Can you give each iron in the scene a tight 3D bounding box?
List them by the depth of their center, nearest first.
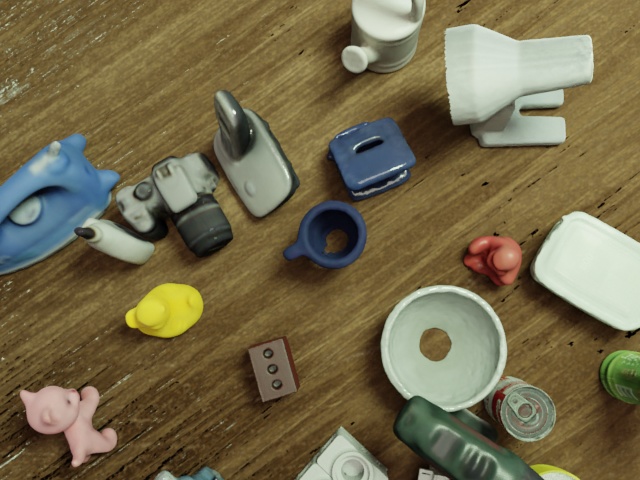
[{"bbox_3d":[-0.417,-0.040,0.801,0.258,0.141,0.118,-44,84,-2],"label":"iron"}]

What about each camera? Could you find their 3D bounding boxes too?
[{"bbox_3d":[-0.197,-0.039,0.811,0.143,0.101,0.137,-31,83,-1],"label":"camera"}]

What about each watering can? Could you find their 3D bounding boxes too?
[{"bbox_3d":[0.090,-0.305,0.778,0.101,0.194,0.173,9,84,4],"label":"watering can"}]

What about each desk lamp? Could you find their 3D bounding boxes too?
[{"bbox_3d":[0.250,-0.202,0.750,0.203,0.213,0.118,-2,84,3],"label":"desk lamp"}]

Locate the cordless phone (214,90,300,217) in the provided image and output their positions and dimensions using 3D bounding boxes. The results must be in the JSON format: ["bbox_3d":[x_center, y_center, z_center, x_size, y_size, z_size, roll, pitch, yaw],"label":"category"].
[{"bbox_3d":[-0.096,-0.116,0.772,0.094,0.185,0.147,-34,83,-1],"label":"cordless phone"}]

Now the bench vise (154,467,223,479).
[{"bbox_3d":[-0.141,0.387,0.704,0.207,0.220,0.121,26,86,5],"label":"bench vise"}]

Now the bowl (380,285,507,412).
[{"bbox_3d":[0.165,0.146,0.788,0.167,0.075,0.167,0,84,3],"label":"bowl"}]

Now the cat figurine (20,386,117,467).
[{"bbox_3d":[-0.347,0.249,0.780,0.067,0.118,0.128,-29,83,0],"label":"cat figurine"}]

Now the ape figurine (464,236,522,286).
[{"bbox_3d":[0.246,0.026,0.788,0.076,0.092,0.078,-22,83,0],"label":"ape figurine"}]

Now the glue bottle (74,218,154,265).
[{"bbox_3d":[-0.287,-0.003,0.775,0.078,0.173,0.037,32,86,6],"label":"glue bottle"}]

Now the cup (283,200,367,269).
[{"bbox_3d":[0.007,0.003,0.800,0.118,0.095,0.091,-25,83,0],"label":"cup"}]

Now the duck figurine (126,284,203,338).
[{"bbox_3d":[-0.221,0.099,0.805,0.104,0.086,0.077,-17,83,1],"label":"duck figurine"}]

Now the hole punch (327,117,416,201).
[{"bbox_3d":[0.070,-0.119,0.812,0.108,0.091,0.101,-23,83,0],"label":"hole punch"}]

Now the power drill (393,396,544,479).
[{"bbox_3d":[0.194,0.268,0.707,0.229,0.208,0.076,31,86,6],"label":"power drill"}]
